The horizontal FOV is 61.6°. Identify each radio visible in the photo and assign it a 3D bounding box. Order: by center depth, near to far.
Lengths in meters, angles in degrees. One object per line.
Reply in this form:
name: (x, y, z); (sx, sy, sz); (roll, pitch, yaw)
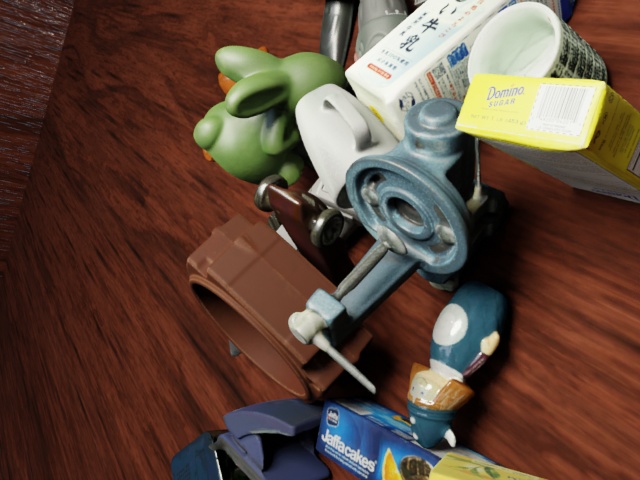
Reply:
radio: (-0.130, 0.384, 0.737); (0.131, 0.073, 0.230); (-47, 50, 31)

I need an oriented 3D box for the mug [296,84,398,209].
mug: (0.019, -0.098, 0.505); (0.081, 0.109, 0.107); (-34, 68, -2)

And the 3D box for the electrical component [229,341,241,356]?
electrical component: (-0.076, 0.133, 0.752); (0.119, 0.047, 0.075); (-39, 53, 38)

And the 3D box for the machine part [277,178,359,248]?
machine part: (-0.008, -0.010, 0.682); (0.243, 0.079, 0.079); (-49, 47, 32)

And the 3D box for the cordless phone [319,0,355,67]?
cordless phone: (0.043, -0.312, 0.713); (0.147, 0.089, 0.184); (21, 109, 48)

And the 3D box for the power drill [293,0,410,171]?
power drill: (0.038, -0.193, 0.662); (0.207, 0.086, 0.232); (-26, 74, 39)

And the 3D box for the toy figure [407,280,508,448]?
toy figure: (0.119, 0.113, 0.491); (0.154, 0.058, 0.064); (-60, 1, -11)

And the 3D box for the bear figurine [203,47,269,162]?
bear figurine: (-0.119, -0.215, 0.830); (0.120, 0.132, 0.196); (-39, 59, 35)

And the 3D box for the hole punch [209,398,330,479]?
hole punch: (-0.043, 0.223, 0.632); (0.116, 0.142, 0.092); (26, 103, 36)

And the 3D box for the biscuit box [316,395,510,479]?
biscuit box: (0.083, 0.217, 0.532); (0.203, 0.059, 0.062); (10, 89, 51)

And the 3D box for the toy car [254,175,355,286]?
toy car: (-0.001, -0.002, 0.557); (0.089, 0.202, 0.053); (35, 76, 29)

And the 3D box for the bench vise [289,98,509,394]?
bench vise: (0.067, 0.008, 0.459); (0.129, 0.223, 0.240); (36, 66, 22)

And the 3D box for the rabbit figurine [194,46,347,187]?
rabbit figurine: (-0.055, -0.159, 0.616); (0.170, 0.159, 0.121); (-35, 59, 25)

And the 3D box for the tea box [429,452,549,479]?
tea box: (0.161, 0.227, 0.382); (0.170, 0.068, 0.098); (5, 85, 24)

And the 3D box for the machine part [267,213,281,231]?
machine part: (-0.089, 0.033, 0.798); (0.138, 0.039, 0.084); (-56, 44, 23)

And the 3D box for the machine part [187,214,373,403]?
machine part: (-0.052, 0.083, 0.597); (0.201, 0.087, 0.201); (43, 156, 8)
